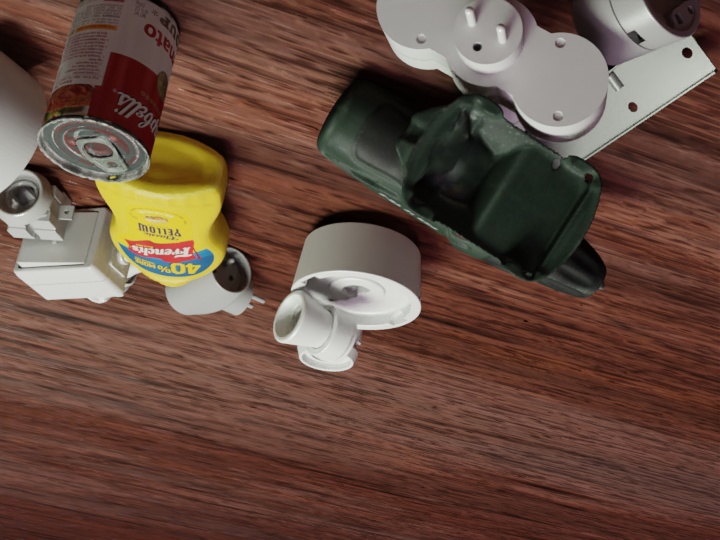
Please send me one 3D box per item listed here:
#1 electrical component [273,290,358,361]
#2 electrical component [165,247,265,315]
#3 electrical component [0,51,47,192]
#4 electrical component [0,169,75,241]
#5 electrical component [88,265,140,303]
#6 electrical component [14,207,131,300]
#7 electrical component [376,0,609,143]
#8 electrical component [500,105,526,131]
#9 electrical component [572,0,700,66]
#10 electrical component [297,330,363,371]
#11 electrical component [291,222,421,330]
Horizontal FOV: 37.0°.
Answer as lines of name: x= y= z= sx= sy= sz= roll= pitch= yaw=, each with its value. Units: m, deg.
electrical component: x=-0.036 y=0.047 z=0.877 sx=0.055 sy=0.045 sz=0.045 roll=25 pitch=148 yaw=-31
electrical component: x=-0.124 y=0.017 z=0.981 sx=0.079 sy=0.043 sz=0.077 roll=26 pitch=148 yaw=-33
electrical component: x=-0.261 y=-0.097 z=0.730 sx=0.108 sy=0.108 sz=0.060 roll=-10 pitch=154 yaw=31
electrical component: x=-0.270 y=-0.053 z=0.882 sx=0.066 sy=0.048 sz=0.055 roll=4 pitch=160 yaw=7
electrical component: x=-0.222 y=0.001 z=0.975 sx=0.062 sy=0.048 sz=0.048 roll=-17 pitch=145 yaw=27
electrical component: x=-0.241 y=-0.016 z=0.927 sx=0.096 sy=0.061 sz=0.061 roll=-3 pitch=151 yaw=20
electrical component: x=0.070 y=-0.124 z=0.582 sx=0.138 sy=0.052 sz=0.074 roll=32 pitch=180 yaw=13
electrical component: x=0.092 y=-0.108 z=0.687 sx=0.044 sy=0.044 sz=0.065 roll=5 pitch=157 yaw=5
electrical component: x=0.150 y=-0.144 z=0.589 sx=0.055 sy=0.055 sz=0.047 roll=25 pitch=152 yaw=-31
electrical component: x=-0.028 y=0.061 z=1.025 sx=0.058 sy=0.057 sz=0.078 roll=22 pitch=150 yaw=-26
electrical component: x=0.000 y=0.000 z=0.896 sx=0.108 sy=0.060 sz=0.108 roll=6 pitch=153 yaw=3
